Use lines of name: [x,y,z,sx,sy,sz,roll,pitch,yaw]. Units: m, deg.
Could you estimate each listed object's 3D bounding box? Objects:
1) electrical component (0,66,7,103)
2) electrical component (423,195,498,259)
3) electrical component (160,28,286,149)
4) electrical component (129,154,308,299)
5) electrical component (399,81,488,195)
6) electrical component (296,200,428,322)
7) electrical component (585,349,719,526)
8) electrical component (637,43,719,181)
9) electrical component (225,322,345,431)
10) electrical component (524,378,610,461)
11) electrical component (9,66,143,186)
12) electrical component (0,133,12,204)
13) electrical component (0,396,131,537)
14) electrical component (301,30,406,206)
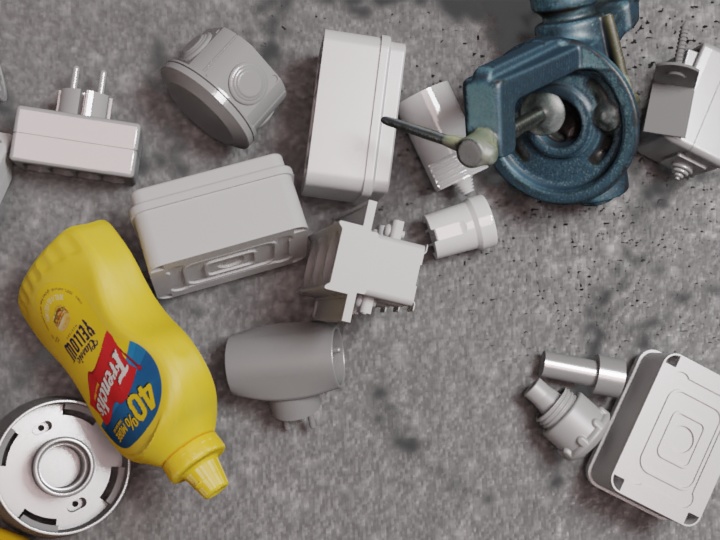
electrical component: [-0.275,-0.136,0.738,0.047,0.055,0.055,-16,90,-6]
electrical component: [0.074,-0.031,0.796,0.046,0.040,0.040,-17,90,-4]
electrical component: [-0.096,-0.127,0.754,0.080,0.080,0.051,41,76,-5]
electrical component: [-0.097,-0.030,0.745,0.113,0.078,0.057,-16,74,-10]
electrical component: [0.063,-0.093,0.795,0.043,0.043,0.081,-26,91,-10]
electrical component: [0.000,0.000,0.740,0.063,0.121,0.078,14,85,-11]
electrical component: [0.228,0.124,0.803,0.078,0.057,0.113,27,83,-7]
electrical component: [0.251,-0.116,0.817,0.061,0.062,0.096,25,83,-7]
electrical component: [-0.049,0.080,0.764,0.077,0.043,0.079,-5,115,10]
electrical component: [0.151,0.107,0.799,0.062,0.048,0.048,42,81,3]
electrical component: [-0.194,-0.104,0.752,0.083,0.047,0.075,8,86,-9]
electrical component: [-0.269,-0.044,0.728,0.047,0.083,0.075,9,123,-9]
electrical component: [-0.209,0.136,0.741,0.099,0.064,0.099,4,80,-21]
electrical component: [-0.006,-0.106,0.768,0.057,0.078,0.113,7,86,-6]
